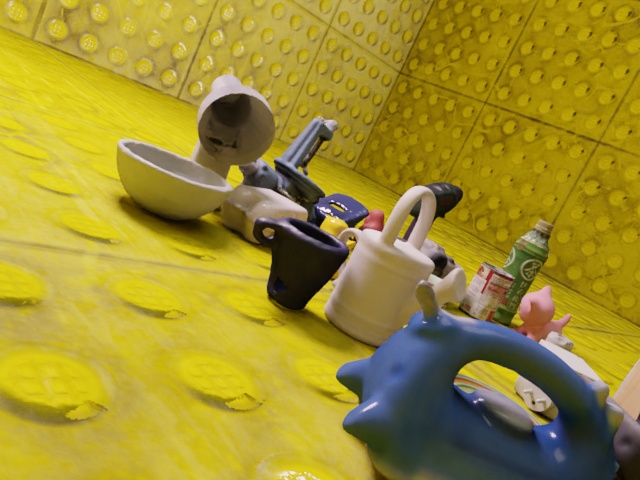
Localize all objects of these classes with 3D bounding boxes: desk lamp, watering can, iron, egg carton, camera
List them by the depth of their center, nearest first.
[{"bbox_3d":[0.147,0.138,0.446,0.258,0.141,0.118,24,11,-8],"label":"iron"},{"bbox_3d":[0.096,0.028,0.701,0.172,0.194,0.101,28,11,11],"label":"watering can"},{"bbox_3d":[-0.087,-0.039,0.927,0.107,0.069,0.151,30,12,22],"label":"egg carton"},{"bbox_3d":[-0.170,-0.163,0.942,0.118,0.213,0.202,20,13,-29],"label":"desk lamp"},{"bbox_3d":[0.184,0.041,1.086,0.144,0.101,0.136,17,14,-38],"label":"camera"}]

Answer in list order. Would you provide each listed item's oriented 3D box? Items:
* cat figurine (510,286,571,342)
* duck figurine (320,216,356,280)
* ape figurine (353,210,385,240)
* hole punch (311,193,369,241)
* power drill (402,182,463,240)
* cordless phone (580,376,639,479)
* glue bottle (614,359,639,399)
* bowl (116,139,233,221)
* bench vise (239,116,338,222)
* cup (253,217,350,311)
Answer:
[{"bbox_3d":[0.416,0.146,1.072,0.128,0.118,0.067,21,12,-21],"label":"cat figurine"},{"bbox_3d":[0.008,0.003,0.905,0.104,0.086,0.078,29,12,18],"label":"duck figurine"},{"bbox_3d":[0.112,-0.024,1.247,0.075,0.092,0.078,34,14,38],"label":"ape figurine"},{"bbox_3d":[0.034,-0.050,1.196,0.108,0.091,0.101,33,13,33],"label":"hole punch"},{"bbox_3d":[0.221,-0.031,1.219,0.075,0.208,0.230,31,12,24],"label":"power drill"},{"bbox_3d":[0.332,0.170,0.596,0.094,0.185,0.147,23,11,-11],"label":"cordless phone"},{"bbox_3d":[0.561,0.208,0.962,0.078,0.173,0.037,16,15,-41],"label":"glue bottle"},{"bbox_3d":[-0.211,-0.074,0.799,0.167,0.075,0.167,25,11,-5],"label":"bowl"},{"bbox_3d":[-0.047,-0.134,1.066,0.121,0.220,0.208,30,12,21],"label":"bench vise"},{"bbox_3d":[-0.035,0.029,0.667,0.118,0.095,0.091,21,12,-25],"label":"cup"}]
